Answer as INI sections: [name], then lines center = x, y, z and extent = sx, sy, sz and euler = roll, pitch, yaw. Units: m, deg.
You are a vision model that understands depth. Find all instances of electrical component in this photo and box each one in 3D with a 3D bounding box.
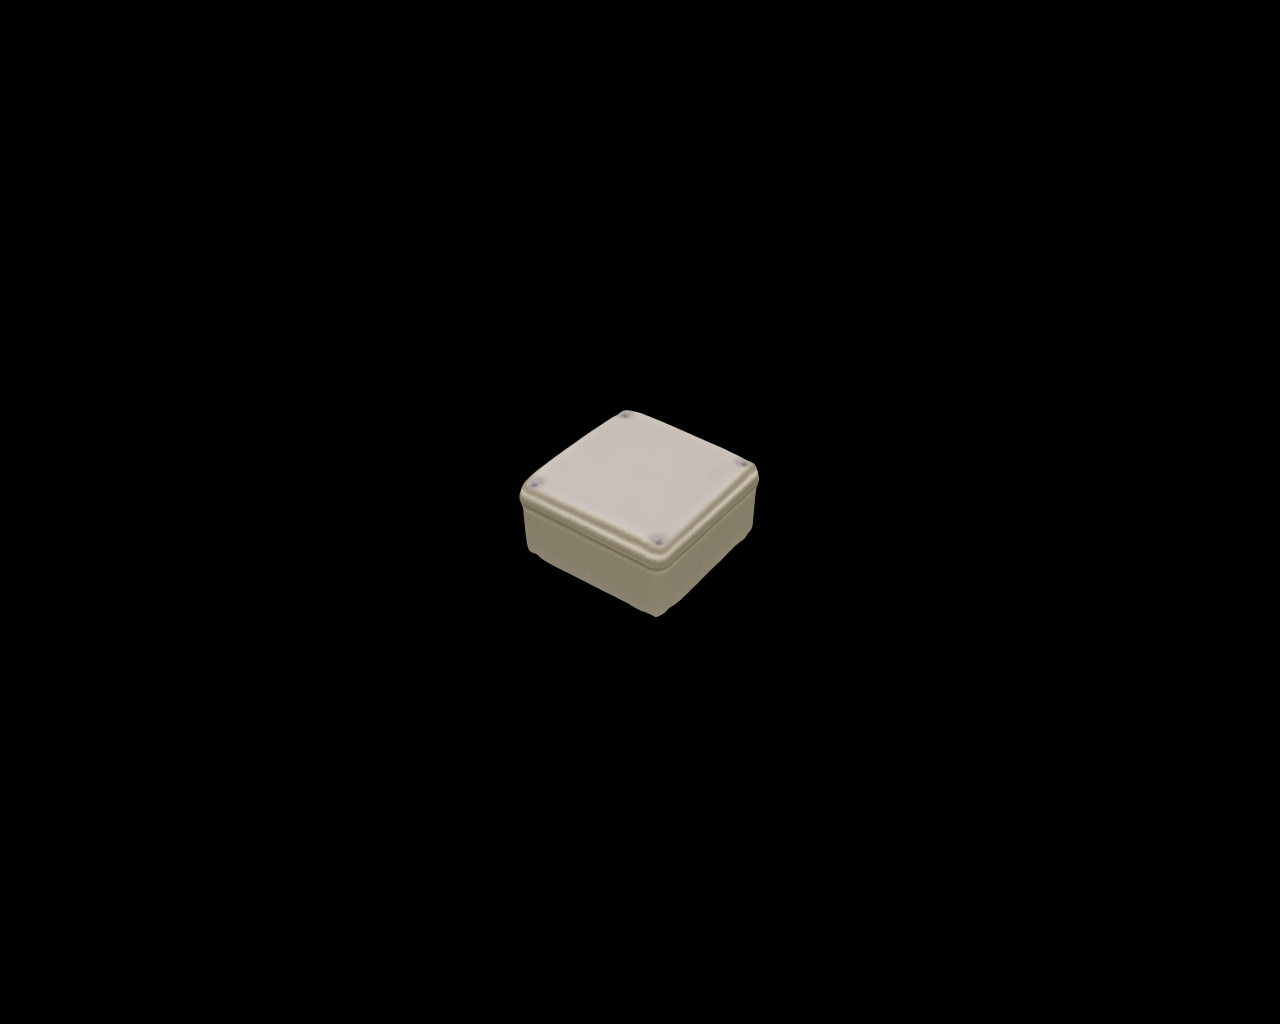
[electrical component]
center = 0.001, -0.003, 0.650
extent = 0.109, 0.056, 0.109
euler = 26, 46, 28
